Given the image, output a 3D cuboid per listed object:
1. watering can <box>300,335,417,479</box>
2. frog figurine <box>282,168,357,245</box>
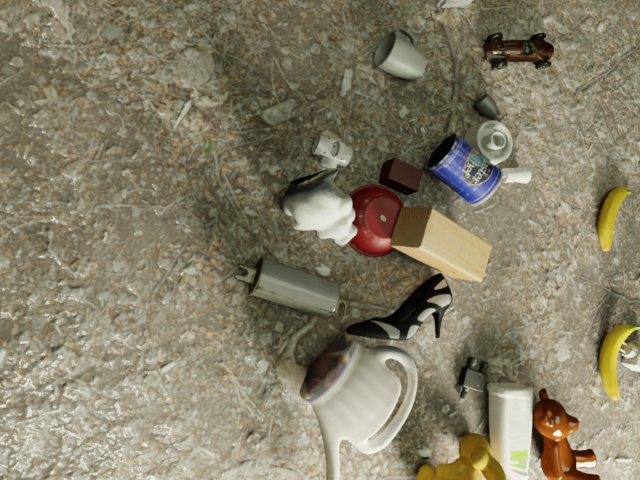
[{"bbox_3d":[0.050,0.339,1.006,0.223,0.103,0.352,44,71,-9],"label":"watering can"},{"bbox_3d":[0.003,-0.052,1.038,0.137,0.124,0.158,-20,102,13],"label":"frog figurine"}]
